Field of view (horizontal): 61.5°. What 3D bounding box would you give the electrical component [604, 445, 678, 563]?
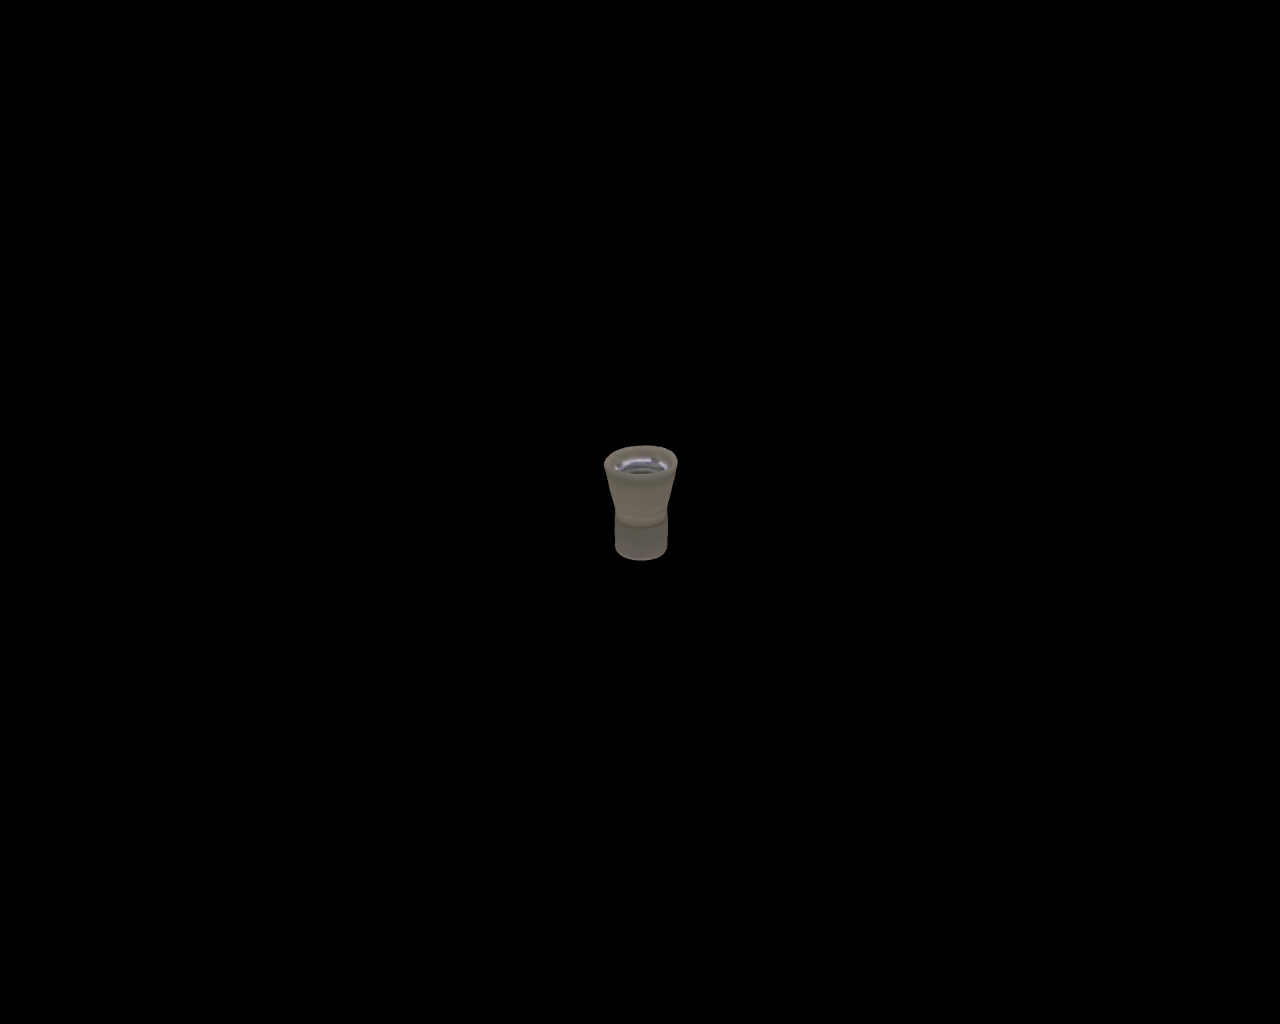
[{"bbox_3d":[0.001,-0.003,0.650,0.044,0.065,0.044,0,27,0],"label":"electrical component"}]
